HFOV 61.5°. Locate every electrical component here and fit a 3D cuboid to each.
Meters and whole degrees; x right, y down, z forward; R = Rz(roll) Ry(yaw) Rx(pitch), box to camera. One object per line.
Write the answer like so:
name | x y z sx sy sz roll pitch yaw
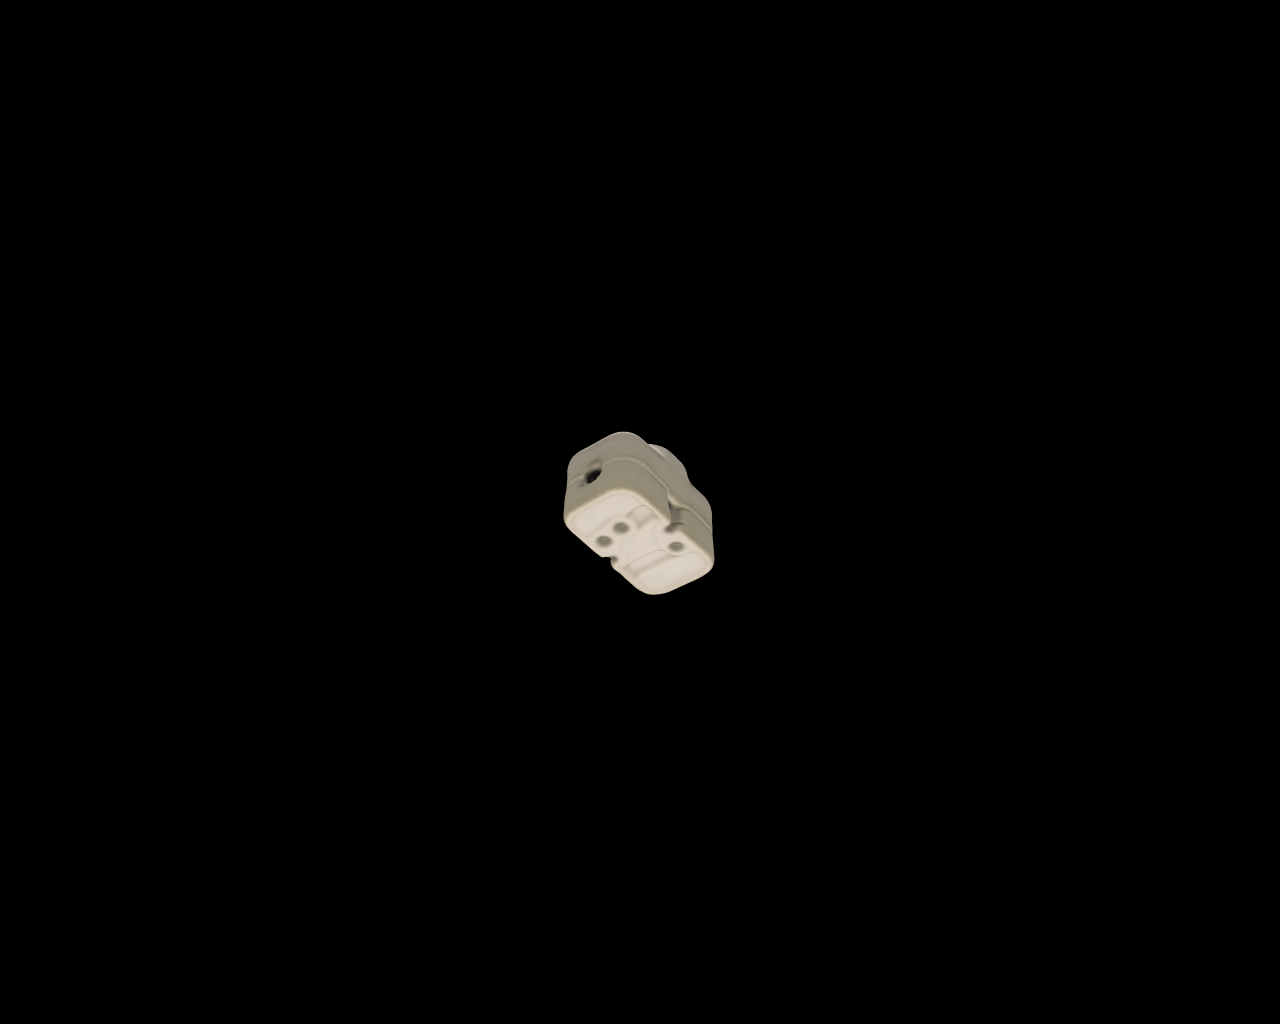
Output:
electrical component | 0.001 -0.003 0.650 0.053 0.059 0.095 -27 -49 26
